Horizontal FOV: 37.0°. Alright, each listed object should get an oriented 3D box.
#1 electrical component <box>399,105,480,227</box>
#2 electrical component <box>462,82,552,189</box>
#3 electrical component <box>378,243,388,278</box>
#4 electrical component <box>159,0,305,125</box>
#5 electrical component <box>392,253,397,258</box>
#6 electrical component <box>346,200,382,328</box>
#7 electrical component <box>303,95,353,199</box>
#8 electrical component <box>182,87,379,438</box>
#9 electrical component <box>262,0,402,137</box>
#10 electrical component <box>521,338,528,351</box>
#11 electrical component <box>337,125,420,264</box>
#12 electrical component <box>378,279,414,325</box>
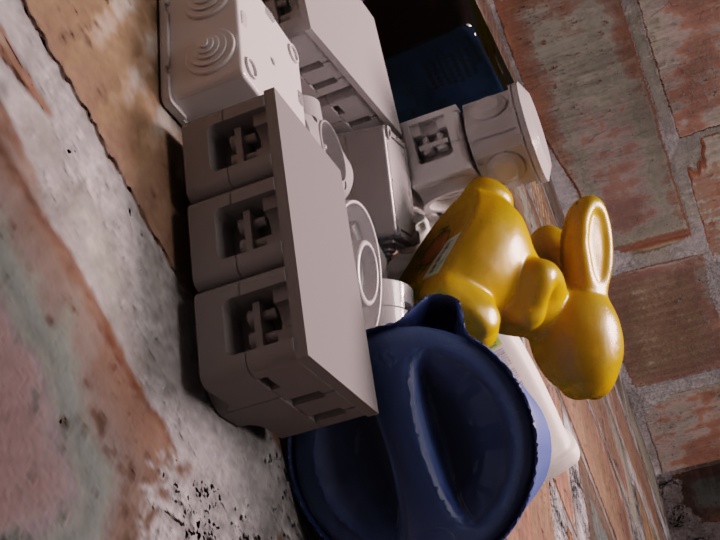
[{"bbox_3d":[0.060,-0.068,0.909,0.186,0.105,0.060,25,49,-70],"label":"electrical component"},{"bbox_3d":[0.114,-0.100,0.832,0.080,0.051,0.080,-17,90,-75],"label":"electrical component"},{"bbox_3d":[0.000,0.000,0.747,0.040,0.040,0.078,-89,157,-49],"label":"electrical component"},{"bbox_3d":[-0.070,-0.110,0.607,0.099,0.048,0.099,50,27,-54],"label":"electrical component"},{"bbox_3d":[0.060,-0.002,0.918,0.043,0.062,0.043,-17,90,-75],"label":"electrical component"},{"bbox_3d":[-0.025,0.002,0.659,0.099,0.064,0.099,-4,90,-71],"label":"electrical component"},{"bbox_3d":[-0.040,-0.086,0.691,0.077,0.044,0.079,36,41,-66],"label":"electrical component"},{"bbox_3d":[-0.045,-0.001,0.547,0.089,0.062,0.150,48,29,-57],"label":"electrical component"},{"bbox_3d":[-0.037,-0.164,0.760,0.186,0.060,0.105,35,40,-66],"label":"electrical component"},{"bbox_3d":[0.147,0.052,1.181,0.061,0.061,0.096,-86,162,-54],"label":"electrical component"},{"bbox_3d":[0.004,-0.050,0.790,0.062,0.061,0.096,23,59,-71],"label":"electrical component"},{"bbox_3d":[0.011,0.039,0.717,0.055,0.055,0.047,47,33,-58],"label":"electrical component"}]
